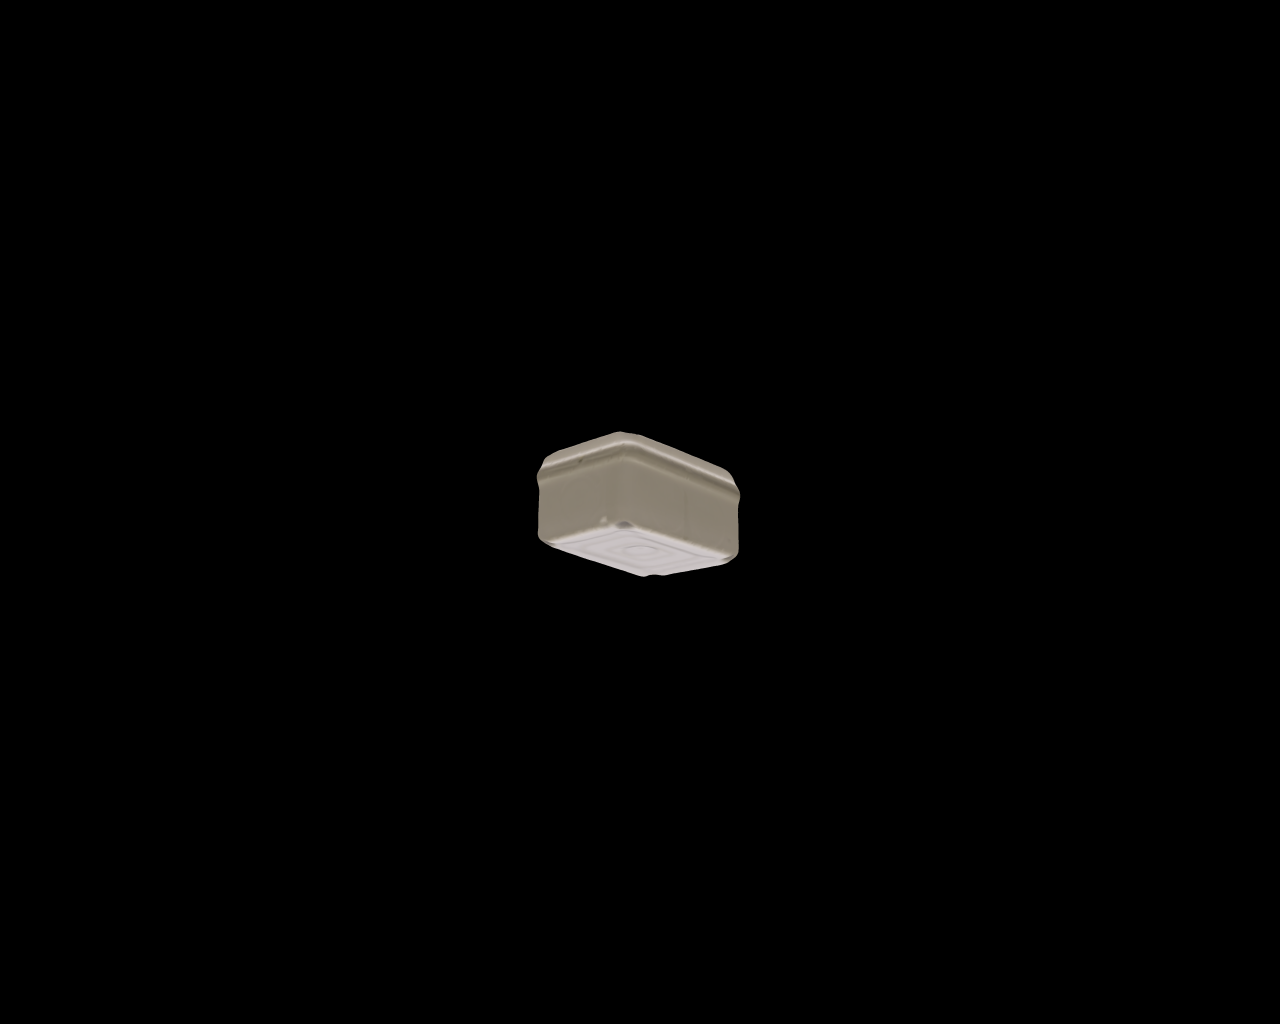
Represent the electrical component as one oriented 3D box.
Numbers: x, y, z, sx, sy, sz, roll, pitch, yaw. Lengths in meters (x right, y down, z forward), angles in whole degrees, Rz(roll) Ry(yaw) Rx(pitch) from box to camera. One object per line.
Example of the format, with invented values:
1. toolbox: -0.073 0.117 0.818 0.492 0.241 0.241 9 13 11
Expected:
1. electrical component: 0.001 -0.003 0.650 0.078 0.057 0.113 -14 -22 38
